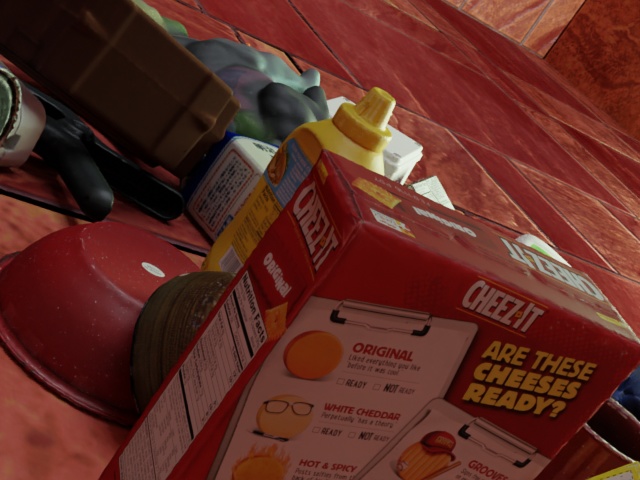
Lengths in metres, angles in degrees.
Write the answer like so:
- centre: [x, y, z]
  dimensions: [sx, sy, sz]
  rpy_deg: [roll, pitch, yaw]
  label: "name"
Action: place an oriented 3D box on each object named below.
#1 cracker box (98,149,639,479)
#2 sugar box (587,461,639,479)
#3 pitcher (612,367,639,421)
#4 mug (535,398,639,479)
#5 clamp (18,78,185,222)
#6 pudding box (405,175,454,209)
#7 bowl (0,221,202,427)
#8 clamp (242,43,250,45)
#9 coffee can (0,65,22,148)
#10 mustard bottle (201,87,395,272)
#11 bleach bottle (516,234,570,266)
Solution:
- centre: [0.015, 0.084, 0.492]
  dimensions: [0.164, 0.214, 0.072]
  rpy_deg: [23, 24, -29]
  label: "cracker box"
- centre: [0.228, 0.218, 0.674]
  dimensions: [0.176, 0.048, 0.093]
  rpy_deg: [44, 32, -40]
  label: "sugar box"
- centre: [0.349, 0.204, 0.893]
  dimensions: [0.145, 0.149, 0.243]
  rpy_deg: [59, 3, -41]
  label: "pitcher"
- centre: [0.180, 0.157, 0.780]
  dimensions: [0.117, 0.082, 0.093]
  rpy_deg: [31, 20, -10]
  label: "mug"
- centre: [-0.178, -0.066, 0.797]
  dimensions: [0.172, 0.039, 0.120]
  rpy_deg: [44, 10, 23]
  label: "clamp"
- centre: [0.114, -0.006, 1.059]
  dimensions: [0.113, 0.039, 0.089]
  rpy_deg: [60, 24, 3]
  label: "pudding box"
- centre: [-0.113, 0.038, 0.633]
  dimensions: [0.162, 0.055, 0.162]
  rpy_deg: [30, 20, -13]
  label: "bowl"
- centre: [-0.081, -0.169, 1.185]
  dimensions: [0.164, 0.036, 0.210]
  rpy_deg: [22, 26, -31]
  label: "clamp"
- centre: [-0.267, -0.103, 0.642]
  dimensions: [0.140, 0.103, 0.102]
  rpy_deg: [39, 20, 13]
  label: "coffee can"
- centre: [-0.009, -0.022, 0.730]
  dimensions: [0.058, 0.192, 0.096]
  rpy_deg: [18, 26, -37]
  label: "mustard bottle"
- centre: [0.195, 0.070, 1.038]
  dimensions: [0.102, 0.068, 0.250]
  rpy_deg: [45, 24, 3]
  label: "bleach bottle"
